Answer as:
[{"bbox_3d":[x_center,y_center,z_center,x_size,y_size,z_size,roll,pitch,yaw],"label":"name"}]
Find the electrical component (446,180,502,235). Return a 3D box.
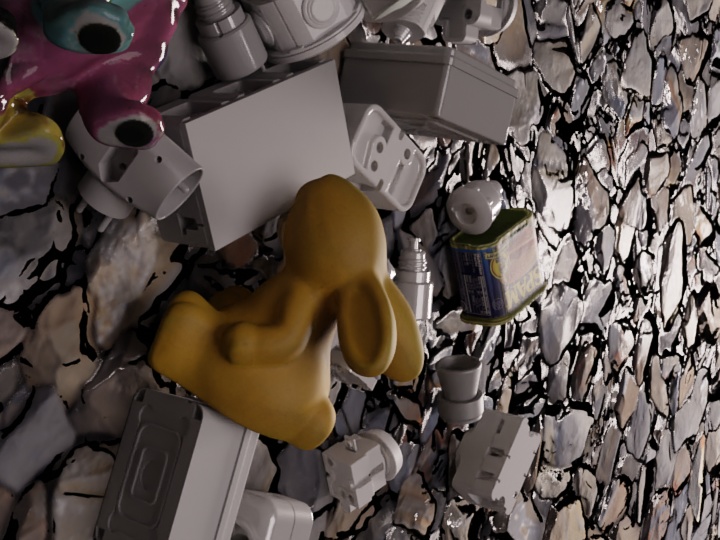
[{"bbox_3d":[0.114,-0.065,1.020,0.062,0.048,0.048,-41,127,-47],"label":"electrical component"}]

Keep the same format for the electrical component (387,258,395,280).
[{"bbox_3d":[0.000,0.000,0.898,0.061,0.035,0.035,16,84,-49],"label":"electrical component"}]

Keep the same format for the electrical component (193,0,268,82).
[{"bbox_3d":[-0.094,-0.167,0.742,0.040,0.040,0.078,-50,132,-33],"label":"electrical component"}]

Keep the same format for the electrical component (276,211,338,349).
[{"bbox_3d":[-0.022,-0.004,0.833,0.074,0.052,0.138,-39,144,-40],"label":"electrical component"}]

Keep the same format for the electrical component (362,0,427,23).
[{"bbox_3d":[0.023,-0.249,0.822,0.060,0.108,0.108,-38,126,-49],"label":"electrical component"}]

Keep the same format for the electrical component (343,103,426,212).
[{"bbox_3d":[0.002,-0.090,0.860,0.095,0.059,0.053,41,66,-47],"label":"electrical component"}]

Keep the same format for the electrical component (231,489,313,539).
[{"bbox_3d":[-0.082,0.219,0.823,0.059,0.054,0.095,23,79,-51],"label":"electrical component"}]

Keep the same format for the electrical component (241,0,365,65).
[{"bbox_3d":[-0.041,-0.188,0.773,0.080,0.080,0.051,-52,128,-32],"label":"electrical component"}]

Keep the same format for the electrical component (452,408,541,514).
[{"bbox_3d":[0.135,0.191,1.086,0.050,0.056,0.089,50,59,-44],"label":"electrical component"}]

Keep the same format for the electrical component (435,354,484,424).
[{"bbox_3d":[0.096,0.114,1.031,0.045,0.045,0.055,-24,116,-47],"label":"electrical component"}]

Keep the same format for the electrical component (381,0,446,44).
[{"bbox_3d":[0.047,-0.224,0.903,0.043,0.043,0.081,45,63,-46],"label":"electrical component"}]

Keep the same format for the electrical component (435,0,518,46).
[{"bbox_3d":[0.104,-0.239,0.960,0.057,0.058,0.078,-3,100,-48],"label":"electrical component"}]

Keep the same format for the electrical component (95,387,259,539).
[{"bbox_3d":[-0.124,0.144,0.738,0.057,0.078,0.113,23,79,-48],"label":"electrical component"}]

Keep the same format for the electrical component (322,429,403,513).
[{"bbox_3d":[0.003,0.168,0.927,0.055,0.048,0.066,-28,119,-37],"label":"electrical component"}]

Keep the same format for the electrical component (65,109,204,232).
[{"bbox_3d":[-0.151,-0.059,0.675,0.079,0.077,0.043,-50,176,21],"label":"electrical component"}]

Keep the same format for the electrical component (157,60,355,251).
[{"bbox_3d":[-0.080,-0.086,0.758,0.150,0.062,0.089,-33,122,-43],"label":"electrical component"}]

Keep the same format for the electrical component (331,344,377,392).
[{"bbox_3d":[-0.001,0.064,0.904,0.081,0.042,0.063,45,66,-45],"label":"electrical component"}]

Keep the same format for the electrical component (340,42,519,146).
[{"bbox_3d":[0.055,-0.143,0.878,0.109,0.109,0.056,11,91,-52],"label":"electrical component"}]

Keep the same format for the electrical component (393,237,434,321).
[{"bbox_3d":[0.045,0.011,0.951,0.040,0.040,0.078,-5,101,-51],"label":"electrical component"}]
